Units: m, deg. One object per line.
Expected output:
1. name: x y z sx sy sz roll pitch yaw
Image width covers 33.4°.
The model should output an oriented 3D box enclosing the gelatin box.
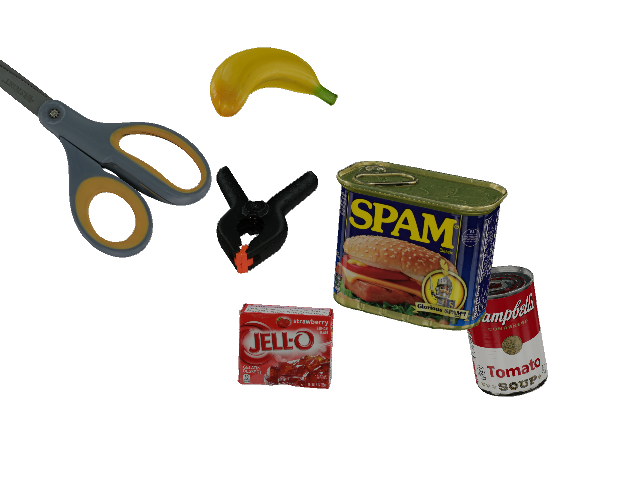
1. gelatin box: -0.033 0.101 1.016 0.089 0.073 0.030 3 13 5

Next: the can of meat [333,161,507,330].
1. can of meat: 0.059 0.003 0.665 0.102 0.084 0.057 13 22 23

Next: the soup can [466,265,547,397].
1. soup can: 0.168 0.083 0.977 0.068 0.102 0.068 -11 18 4

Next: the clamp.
1. clamp: -0.062 -0.030 1.210 0.120 0.039 0.171 -6 43 5

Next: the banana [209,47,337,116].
1. banana: -0.051 -0.147 0.966 0.070 0.037 0.197 37 26 19

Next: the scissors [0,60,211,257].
1. scissors: -0.166 -0.057 0.663 0.202 0.096 0.016 22 -15 6
